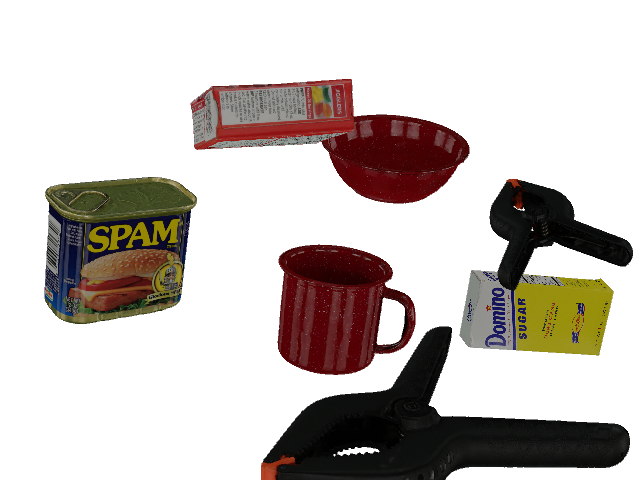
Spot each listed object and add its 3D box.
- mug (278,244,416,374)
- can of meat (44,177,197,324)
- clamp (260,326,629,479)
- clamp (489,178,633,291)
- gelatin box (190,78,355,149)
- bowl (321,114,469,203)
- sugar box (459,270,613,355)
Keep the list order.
[{"bbox_3d":[0.020,0.059,0.870,0.117,0.081,0.093,10,20,11],"label":"mug"},{"bbox_3d":[-0.143,0.006,0.753,0.101,0.084,0.058,-7,28,-35],"label":"can of meat"},{"bbox_3d":[0.051,0.107,0.628,0.209,0.036,0.165,-10,24,-27],"label":"clamp"},{"bbox_3d":[0.216,-0.012,0.996,0.120,0.039,0.171,-3,32,2],"label":"clamp"},{"bbox_3d":[-0.028,-0.067,0.575,0.073,0.030,0.089,-5,3,-13],"label":"gelatin box"},{"bbox_3d":[0.079,-0.084,1.167,0.162,0.055,0.162,3,28,-2],"label":"bowl"},{"bbox_3d":[0.270,0.092,1.339,0.176,0.093,0.048,3,19,-12],"label":"sugar box"}]
